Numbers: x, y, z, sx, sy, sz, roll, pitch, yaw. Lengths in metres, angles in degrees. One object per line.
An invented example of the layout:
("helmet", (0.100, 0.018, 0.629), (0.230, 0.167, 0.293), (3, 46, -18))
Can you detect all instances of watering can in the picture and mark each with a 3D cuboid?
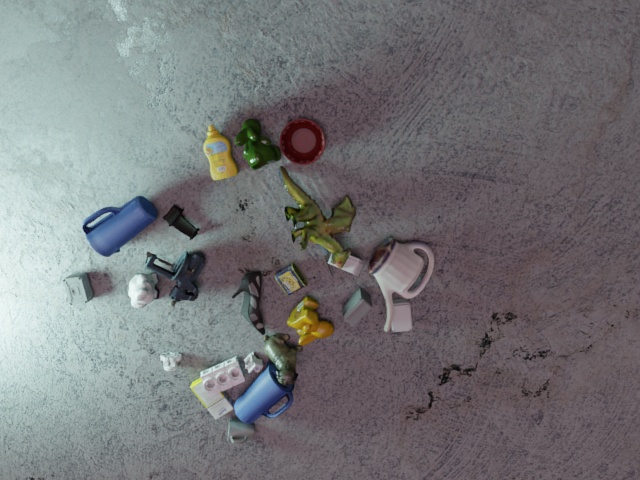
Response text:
("watering can", (0.269, 0.142, 1.874), (0.224, 0.104, 0.349), (35, 86, -6))

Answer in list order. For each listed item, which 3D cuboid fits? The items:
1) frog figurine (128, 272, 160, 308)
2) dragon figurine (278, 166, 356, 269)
("frog figurine", (-0.671, 0.196, 1.928), (0.122, 0.161, 0.136), (24, 105, -2))
("dragon figurine", (0.006, -0.093, 1.844), (0.243, 0.121, 0.413), (-12, 83, -12))
